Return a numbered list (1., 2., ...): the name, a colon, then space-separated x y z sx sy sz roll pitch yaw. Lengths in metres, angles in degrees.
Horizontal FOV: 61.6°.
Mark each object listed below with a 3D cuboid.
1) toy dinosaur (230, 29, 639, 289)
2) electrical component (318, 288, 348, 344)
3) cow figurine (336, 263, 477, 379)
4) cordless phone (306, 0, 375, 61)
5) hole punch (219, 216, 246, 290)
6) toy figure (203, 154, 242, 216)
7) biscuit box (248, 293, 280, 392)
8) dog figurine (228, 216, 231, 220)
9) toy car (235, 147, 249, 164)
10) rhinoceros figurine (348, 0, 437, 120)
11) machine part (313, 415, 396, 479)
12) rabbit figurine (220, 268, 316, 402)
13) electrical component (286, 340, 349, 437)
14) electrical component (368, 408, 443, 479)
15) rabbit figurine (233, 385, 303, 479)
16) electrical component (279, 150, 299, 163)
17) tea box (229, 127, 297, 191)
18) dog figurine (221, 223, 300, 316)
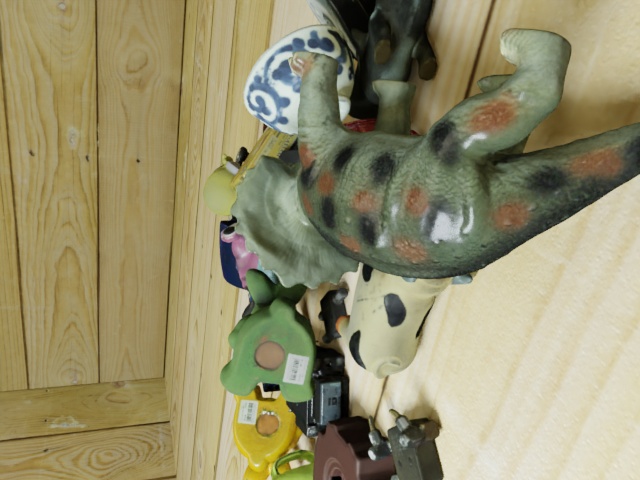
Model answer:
1. toy dinosaur: 0.067 -0.037 0.393 0.405 0.131 0.192 15 97 51
2. electrical component: 0.020 0.106 0.756 0.094 0.021 0.063 123 142 -53
3. cow figurine: 0.078 0.051 0.526 0.127 0.085 0.194 -114 34 -58
4. cordless phone: 0.017 -0.233 0.690 0.147 0.089 0.184 -118 31 -50
5. hole punch: -0.134 0.022 0.933 0.116 0.092 0.142 6 107 31
6. toy figure: -0.141 -0.082 0.887 0.089 0.082 0.180 -62 8 1
7. biscuit box: -0.083 0.167 0.966 0.059 0.063 0.203 114 149 -49
8. dog figurine: -0.124 0.000 1.054 0.172 0.121 0.190 -140 39 -67
9. toy car: -0.095 -0.129 0.955 0.202 0.089 0.053 18 89 66
10. rhinoceros figurine: 0.071 -0.211 0.559 0.112 0.073 0.190 -117 34 -47
11. machine part: 0.041 0.309 0.657 0.179 0.056 0.179 -178 90 -69
12. rabbit figurine: -0.070 0.117 0.723 0.170 0.121 0.159 -140 52 -79
13. electrical component: -0.005 0.213 0.774 0.134 0.058 0.114 -176 85 -69
14. electrical component: 0.086 0.215 0.555 0.102 0.045 0.078 130 137 -59
15. rabbit figurine: -0.076 0.329 0.900 0.173 0.122 0.162 87 179 -67
16. electrical component: -0.003 -0.092 0.690 0.119 0.047 0.075 0 56 44
17. tea box: -0.053 -0.134 0.780 0.169 0.068 0.098 -60 16 -13
18. dog figurine: -0.063 0.051 0.862 0.109 0.191 0.218 11 131 34
